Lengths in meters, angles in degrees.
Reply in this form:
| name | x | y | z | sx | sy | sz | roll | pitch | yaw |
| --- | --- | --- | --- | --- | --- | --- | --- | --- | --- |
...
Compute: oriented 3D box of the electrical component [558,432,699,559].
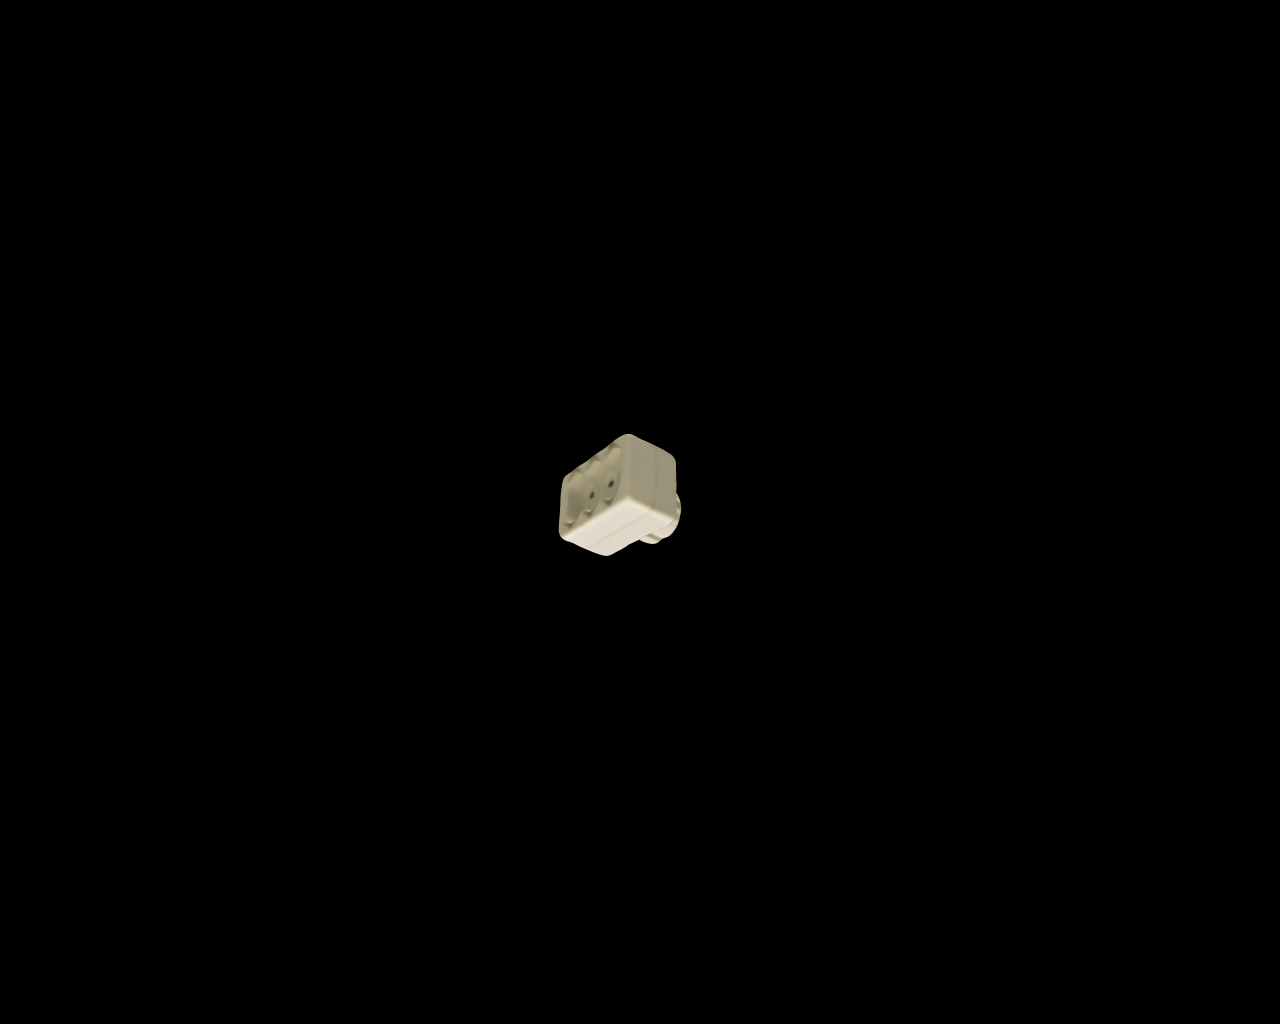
| name | x | y | z | sx | sy | sz | roll | pitch | yaw |
| --- | --- | --- | --- | --- | --- | --- | --- | --- | --- |
| electrical component | 0.001 | -0.003 | 0.650 | 0.077 | 0.047 | 0.065 | 24 | -38 | -34 |
